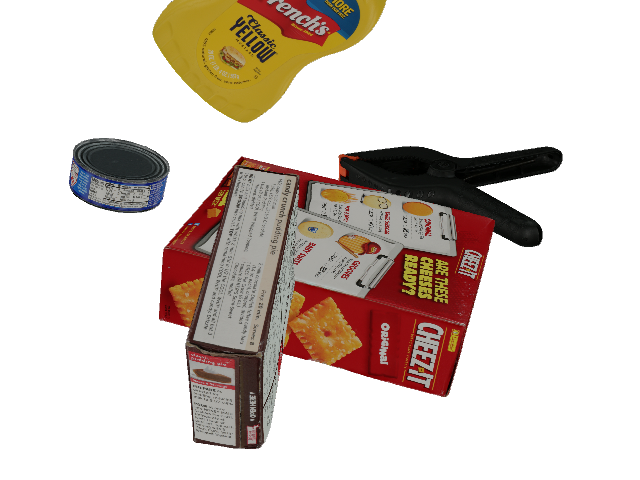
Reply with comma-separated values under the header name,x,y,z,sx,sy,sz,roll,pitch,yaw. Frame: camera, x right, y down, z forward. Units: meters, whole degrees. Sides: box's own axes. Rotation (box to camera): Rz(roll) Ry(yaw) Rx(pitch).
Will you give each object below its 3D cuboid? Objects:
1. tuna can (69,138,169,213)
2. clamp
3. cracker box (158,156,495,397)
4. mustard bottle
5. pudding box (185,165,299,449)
name,x,y,z,sx,sy,sz,roll,pitch,yaw
tuna can,-0.179,-0.058,0.950,0.086,0.034,0.086,13,26,-6
clamp,0.122,-0.059,0.996,0.210,0.036,0.164,12,33,21
cracker box,0.010,0.021,0.793,0.214,0.072,0.164,15,30,9
mustard bottle,-0.014,-0.159,0.689,0.192,0.096,0.058,-31,24,33
pudding box,-0.037,0.033,0.530,0.039,0.113,0.090,6,-39,3
